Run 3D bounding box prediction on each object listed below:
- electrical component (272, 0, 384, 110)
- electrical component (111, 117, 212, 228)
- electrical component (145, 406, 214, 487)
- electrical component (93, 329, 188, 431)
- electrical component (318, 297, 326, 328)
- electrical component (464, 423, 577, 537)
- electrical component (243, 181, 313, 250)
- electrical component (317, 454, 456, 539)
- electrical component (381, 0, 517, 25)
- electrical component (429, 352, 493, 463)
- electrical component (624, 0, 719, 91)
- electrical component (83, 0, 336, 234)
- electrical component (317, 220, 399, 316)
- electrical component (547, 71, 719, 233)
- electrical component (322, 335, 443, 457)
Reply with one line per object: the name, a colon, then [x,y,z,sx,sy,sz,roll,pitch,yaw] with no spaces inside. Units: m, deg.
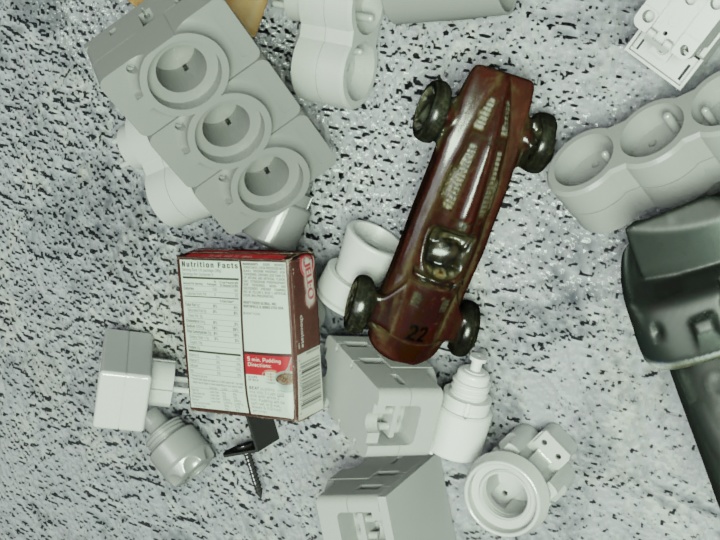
electrical component: [-0.026,-0.181,0.713,0.074,0.052,0.138,16,108,24]
electrical component: [-0.155,-0.097,0.799,0.074,0.052,0.138,-18,92,30]
electrical component: [-0.149,0.137,0.852,0.062,0.043,0.043,48,118,13]
electrical component: [-0.165,0.087,0.837,0.076,0.083,0.047,8,108,-13]
electrical component: [-0.073,0.046,0.783,0.053,0.059,0.095,49,118,10]
electrical component: [0.103,0.141,0.712,0.058,0.057,0.078,46,117,12]
electrical component: [-0.053,-0.048,0.764,0.040,0.040,0.078,26,95,21]
electrical component: [0.024,0.213,0.750,0.062,0.089,0.150,-8,97,29]
electrical component: [0.055,-0.196,0.671,0.077,0.044,0.079,2,102,27]
electrical component: [0.070,0.093,0.728,0.040,0.040,0.078,22,110,22]
electrical component: [0.186,-0.145,0.603,0.042,0.064,0.081,41,117,16]
electrical component: [-0.092,-0.104,0.693,0.089,0.150,0.061,-35,43,3]
electrical component: [0.000,0.000,0.743,0.045,0.045,0.055,36,115,17]
electrical component: [0.187,-0.058,0.627,0.138,0.052,0.074,-23,130,32]
electrical component: [0.015,0.084,0.730,0.089,0.056,0.050,43,125,58]
